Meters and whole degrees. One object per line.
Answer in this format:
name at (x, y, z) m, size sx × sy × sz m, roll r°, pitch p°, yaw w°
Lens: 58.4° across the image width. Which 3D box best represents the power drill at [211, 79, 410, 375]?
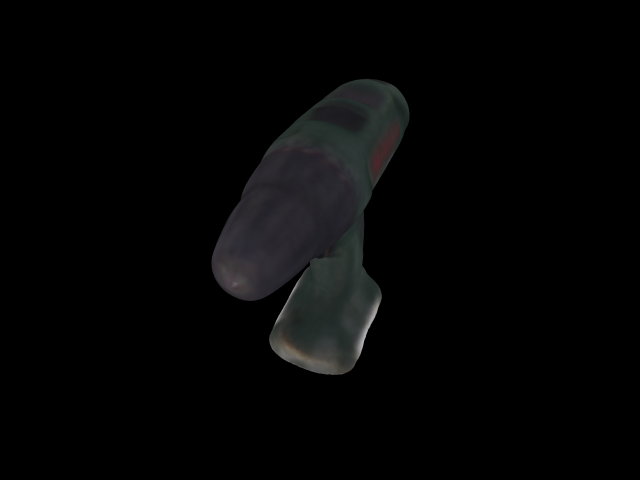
power drill at (0.004, 0.001, 0.400) m, size 0.075 × 0.208 × 0.230 m, roll 16°, pitch 51°, yaw 14°
